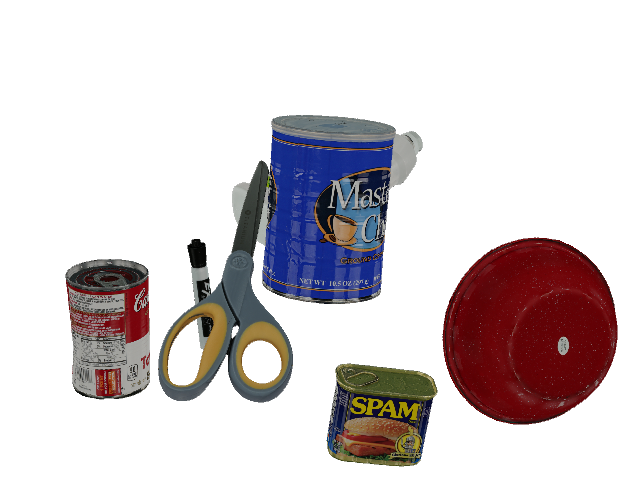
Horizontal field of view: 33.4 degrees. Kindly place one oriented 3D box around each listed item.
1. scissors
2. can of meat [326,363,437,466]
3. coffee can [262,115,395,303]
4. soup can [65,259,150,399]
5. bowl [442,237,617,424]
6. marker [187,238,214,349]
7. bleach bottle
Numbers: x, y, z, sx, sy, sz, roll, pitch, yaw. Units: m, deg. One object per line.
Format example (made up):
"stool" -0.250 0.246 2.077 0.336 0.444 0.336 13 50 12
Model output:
"scissors" -0.041 0.031 0.734 0.096 0.201 0.016 21 -34 11
"can of meat" 0.060 0.178 1.079 0.102 0.084 0.057 7 18 -6
"coffee can" 0.006 -0.029 0.894 0.103 0.140 0.103 4 14 -1
"soup can" -0.178 0.075 0.901 0.068 0.102 0.068 2 18 -1
"bowl" 0.185 0.081 0.879 0.162 0.162 0.055 0 7 -16
"marker" -0.123 0.056 1.113 0.020 0.121 0.020 -4 20 1
"bleach bottle" 0.021 -0.075 1.286 0.250 0.068 0.103 -30 45 -31
